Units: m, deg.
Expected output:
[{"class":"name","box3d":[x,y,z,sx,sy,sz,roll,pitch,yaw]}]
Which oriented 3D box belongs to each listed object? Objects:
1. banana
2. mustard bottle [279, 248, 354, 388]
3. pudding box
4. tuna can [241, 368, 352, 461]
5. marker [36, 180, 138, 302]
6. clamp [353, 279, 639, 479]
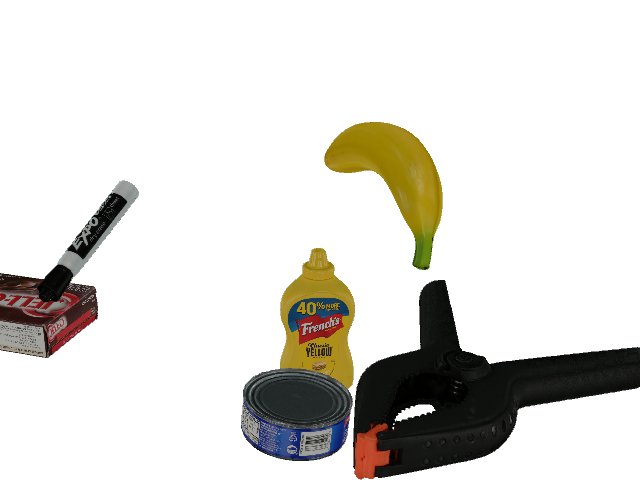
[{"class":"banana","box3d":[0.046,-0.052,0.781,0.037,0.070,0.198,23,16,-26]},{"class":"mustard bottle","box3d":[-0.004,0.102,1.377,0.096,0.192,0.058,-1,19,-6]},{"class":"pudding box","box3d":[-0.277,0.068,0.986,0.114,0.039,0.090,5,20,18]},{"class":"tuna can","box3d":[-0.019,0.135,0.833,0.086,0.034,0.086,5,23,-2]},{"class":"marker","box3d":[-0.178,0.001,0.816,0.020,0.020,0.121,0,44,36]},{"class":"clamp","box3d":[0.080,0.082,0.648,0.165,0.036,0.209,22,31,40]}]
